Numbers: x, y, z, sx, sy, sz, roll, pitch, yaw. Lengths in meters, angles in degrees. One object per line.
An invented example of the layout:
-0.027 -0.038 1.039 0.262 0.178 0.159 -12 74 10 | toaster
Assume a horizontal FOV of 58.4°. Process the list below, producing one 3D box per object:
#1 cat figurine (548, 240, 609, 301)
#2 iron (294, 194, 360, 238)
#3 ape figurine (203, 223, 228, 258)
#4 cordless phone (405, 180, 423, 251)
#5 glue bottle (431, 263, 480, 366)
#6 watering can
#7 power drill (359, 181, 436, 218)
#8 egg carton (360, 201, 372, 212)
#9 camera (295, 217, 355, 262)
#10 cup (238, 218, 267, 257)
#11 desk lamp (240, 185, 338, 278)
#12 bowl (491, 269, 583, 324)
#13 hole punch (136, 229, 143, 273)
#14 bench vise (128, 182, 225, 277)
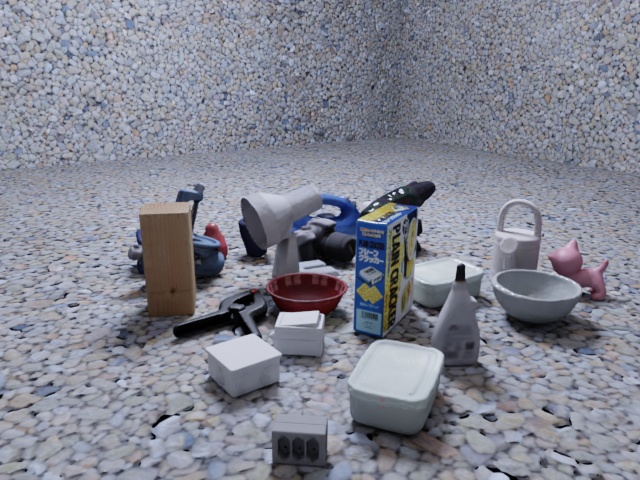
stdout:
0.553 0.060 1.231 0.127 0.118 0.067 6 18 17 | cat figurine
0.023 -0.064 1.570 0.259 0.141 0.118 -6 18 -21 | iron
-0.266 0.001 1.429 0.075 0.092 0.078 17 23 42 | ape figurine
0.207 -0.058 1.484 0.093 0.185 0.148 12 20 32 | cordless phone
0.223 0.120 0.927 0.078 0.173 0.037 -1 17 -4 | glue bottle
0.438 0.007 1.269 0.101 0.194 0.173 3 17 7 | watering can
0.184 -0.024 1.334 0.230 0.208 0.075 -14 23 -40 | power drill
0.185 -0.075 1.735 0.107 0.069 0.150 -6 18 -20 | egg carton
0.013 0.005 1.414 0.136 0.101 0.144 15 22 38 | camera
-0.150 -0.004 1.445 0.117 0.095 0.092 15 22 38 | cup
-0.069 -0.011 1.271 0.204 0.214 0.117 -9 20 -29 | desk lamp
0.415 0.117 1.112 0.167 0.075 0.167 1 17 0 | bowl
-0.386 0.020 1.362 0.101 0.091 0.108 -5 18 -18 | hole punch
-0.303 -0.009 1.242 0.121 0.220 0.208 13 21 34 | bench vise
